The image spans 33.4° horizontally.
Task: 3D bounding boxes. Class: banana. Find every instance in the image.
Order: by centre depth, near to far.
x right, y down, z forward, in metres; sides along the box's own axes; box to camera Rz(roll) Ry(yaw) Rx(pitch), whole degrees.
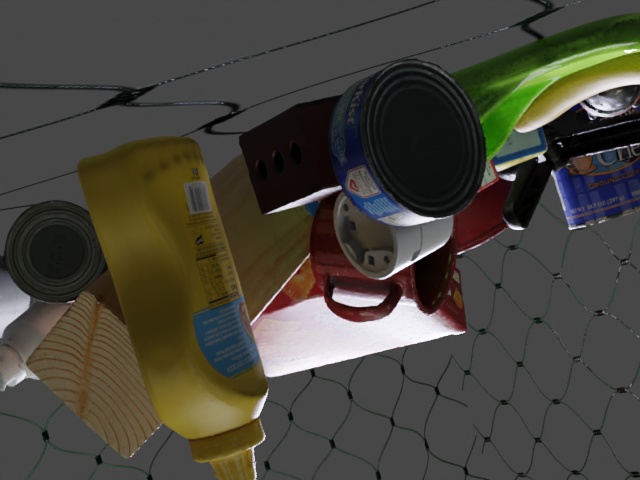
[{"bbox_3d":[0.201,-0.107,0.716,0.037,0.069,0.198,-10,-169,-37],"label":"banana"}]

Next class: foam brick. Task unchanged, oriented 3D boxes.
[{"bbox_3d":[-0.005,-0.052,0.641,0.051,0.053,0.078,-17,179,-32],"label":"foam brick"}]

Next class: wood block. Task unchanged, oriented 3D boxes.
[{"bbox_3d":[-0.089,0.036,0.719,0.091,0.090,0.205,-45,-177,36],"label":"wood block"}]

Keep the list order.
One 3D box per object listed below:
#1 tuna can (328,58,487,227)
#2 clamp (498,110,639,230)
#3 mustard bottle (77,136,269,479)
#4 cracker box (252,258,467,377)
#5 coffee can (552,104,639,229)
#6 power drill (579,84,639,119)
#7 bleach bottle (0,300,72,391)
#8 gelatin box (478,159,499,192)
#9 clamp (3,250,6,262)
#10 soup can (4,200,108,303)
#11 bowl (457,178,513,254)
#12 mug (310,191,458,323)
[{"bbox_3d":[0.047,-0.051,0.569,0.085,0.086,0.034,-17,-179,-37],"label":"tuna can"},{"bbox_3d":[0.201,-0.074,0.961,0.164,0.036,0.210,-33,-162,-7],"label":"clamp"},{"bbox_3d":[-0.071,0.042,0.578,0.058,0.191,0.096,-17,180,14],"label":"mustard bottle"},{"bbox_3d":[0.005,0.058,0.967,0.214,0.072,0.164,-16,153,24],"label":"cracker box"},{"bbox_3d":[0.277,-0.092,1.064,0.103,0.140,0.103,-18,180,0],"label":"coffee can"},{"bbox_3d":[0.289,-0.142,0.823,0.188,0.057,0.184,-14,-176,15],"label":"power drill"},{"bbox_3d":[-0.153,0.036,0.843,0.250,0.068,0.103,-37,-170,-37],"label":"bleach bottle"},{"bbox_3d":[0.082,-0.058,0.804,0.089,0.073,0.030,-30,-154,-6],"label":"gelatin box"},{"bbox_3d":[-0.214,0.007,0.864,0.120,0.039,0.172,-17,176,-33],"label":"clamp"},{"bbox_3d":[-0.175,0.010,0.730,0.068,0.068,0.102,-17,179,-8],"label":"soup can"},{"bbox_3d":[0.143,-0.046,1.120,0.162,0.055,0.162,-26,-159,10],"label":"bowl"},{"bbox_3d":[0.041,0.012,0.751,0.082,0.093,0.117,6,-130,26],"label":"mug"}]
